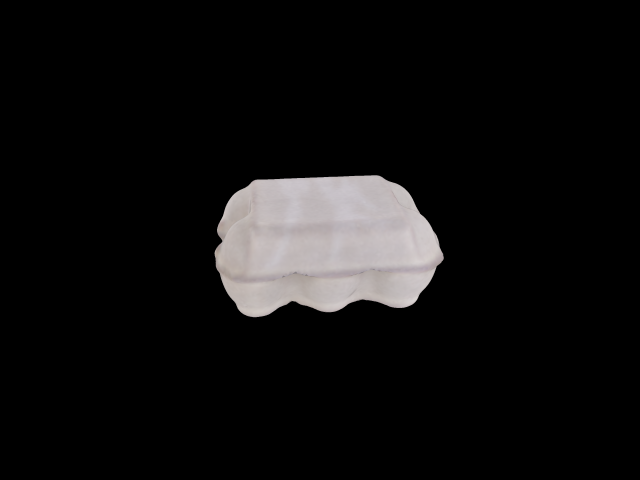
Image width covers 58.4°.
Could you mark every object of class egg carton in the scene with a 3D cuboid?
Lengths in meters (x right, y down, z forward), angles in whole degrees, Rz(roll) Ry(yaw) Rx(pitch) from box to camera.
[{"bbox_3d":[0.004,0.001,0.400,0.150,0.069,0.107,-4,28,-7],"label":"egg carton"}]
